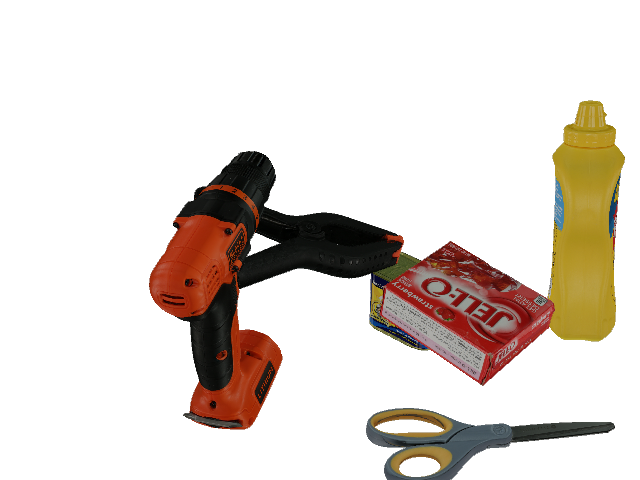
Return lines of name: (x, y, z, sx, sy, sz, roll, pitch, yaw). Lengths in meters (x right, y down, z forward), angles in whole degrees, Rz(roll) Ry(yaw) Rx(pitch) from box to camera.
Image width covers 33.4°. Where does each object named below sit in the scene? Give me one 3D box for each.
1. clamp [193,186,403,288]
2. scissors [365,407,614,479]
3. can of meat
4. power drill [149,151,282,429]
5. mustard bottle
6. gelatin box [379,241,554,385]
clamp: (-0.017, 0.007, 1.038, 0.209, 0.036, 0.164, 8, 30, -14)
scissors: (0.135, 0.168, 0.851, 0.202, 0.016, 0.096, 4, 32, 8)
can of meat: (0.105, 0.072, 1.257, 0.102, 0.084, 0.057, 26, 38, 37)
power drill: (-0.073, 0.042, 0.856, 0.057, 0.188, 0.184, 7, 38, 19)
mustard bottle: (0.220, -0.020, 0.886, 0.058, 0.192, 0.096, 3, 19, 14)
gelatin box: (0.096, 0.045, 0.699, 0.089, 0.030, 0.073, 33, 45, 30)
